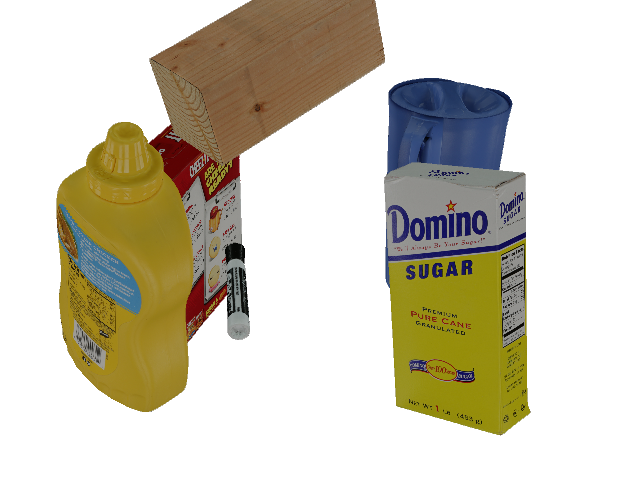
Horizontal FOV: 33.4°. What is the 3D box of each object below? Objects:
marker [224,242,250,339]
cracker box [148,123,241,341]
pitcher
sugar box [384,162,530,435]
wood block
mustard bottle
[{"bbox_3d":[-0.074,0.041,0.938,0.020,0.020,0.121,0,36,-7],"label":"marker"},{"bbox_3d":[-0.151,-0.008,1.140,0.072,0.214,0.164,15,39,19],"label":"cracker box"},{"bbox_3d":[0.129,-0.049,1.192,0.149,0.243,0.145,-6,28,-17],"label":"pitcher"},{"bbox_3d":[0.094,0.038,0.738,0.094,0.176,0.048,9,23,39],"label":"sugar box"},{"bbox_3d":[-0.047,-0.174,1.032,0.205,0.091,0.090,-35,46,-22],"label":"wood block"},{"bbox_3d":[-0.114,0.010,0.619,0.058,0.192,0.096,-29,57,-33],"label":"mustard bottle"}]
